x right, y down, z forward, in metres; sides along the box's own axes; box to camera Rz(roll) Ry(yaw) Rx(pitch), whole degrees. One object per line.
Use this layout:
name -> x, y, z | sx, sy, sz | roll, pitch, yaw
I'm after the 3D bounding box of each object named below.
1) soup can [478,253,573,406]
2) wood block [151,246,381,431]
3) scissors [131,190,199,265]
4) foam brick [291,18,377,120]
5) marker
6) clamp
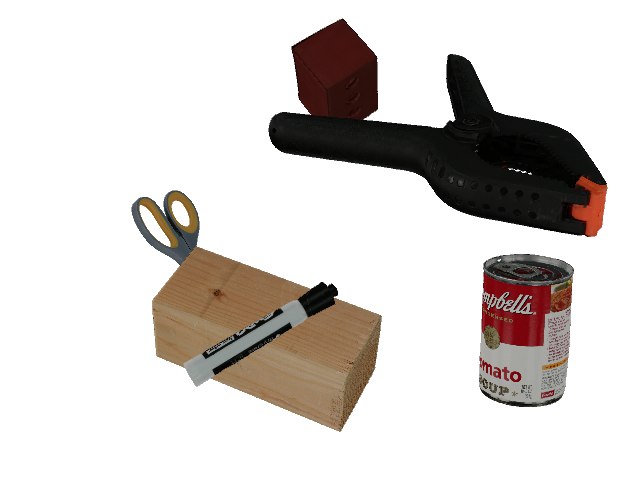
soup can -> 0.157, 0.068, 0.823 | 0.068, 0.102, 0.068 | 0, 17, 0
wood block -> -0.053, 0.095, 1.059 | 0.206, 0.090, 0.090 | 20, 47, 16
scissors -> -0.138, 0.023, 1.226 | 0.016, 0.201, 0.096 | -29, 16, 39
foam brick -> 0.013, -0.135, 0.894 | 0.053, 0.051, 0.078 | -33, -24, -11
marker -> -0.040, 0.065, 0.756 | 0.121, 0.020, 0.020 | -30, 6, -10
clamp -> 0.078, -0.054, 0.642 | 0.164, 0.036, 0.210 | -20, 36, -24
